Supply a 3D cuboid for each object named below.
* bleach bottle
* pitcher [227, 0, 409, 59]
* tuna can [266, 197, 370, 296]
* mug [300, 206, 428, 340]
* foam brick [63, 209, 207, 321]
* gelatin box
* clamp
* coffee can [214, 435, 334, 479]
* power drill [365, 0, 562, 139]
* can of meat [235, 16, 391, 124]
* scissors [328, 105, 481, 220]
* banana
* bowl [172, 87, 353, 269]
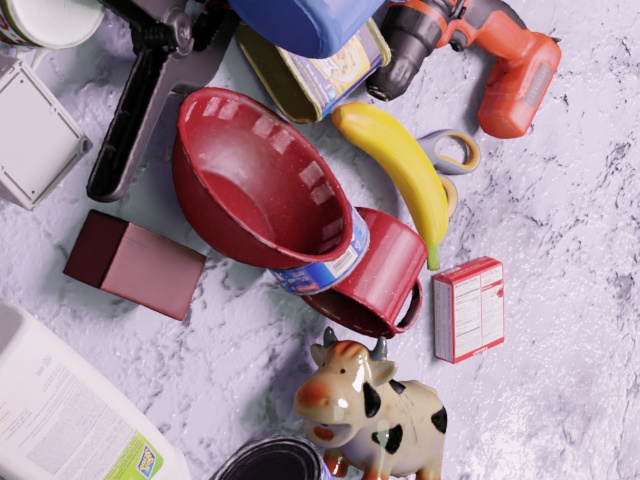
[{"bbox_3d":[-0.170,0.154,0.761,0.102,0.068,0.250,-51,132,-18],"label":"bleach bottle"},{"bbox_3d":[0.040,-0.239,0.745,0.149,0.145,0.242,39,76,-6],"label":"pitcher"},{"bbox_3d":[-0.006,0.001,0.849,0.086,0.086,0.033,-52,128,-19],"label":"tuna can"},{"bbox_3d":[0.046,0.032,0.900,0.117,0.093,0.081,40,69,-29],"label":"mug"},{"bbox_3d":[-0.131,0.018,0.764,0.078,0.051,0.053,29,81,-43],"label":"foam brick"},{"bbox_3d":[0.145,0.067,1.040,0.073,0.030,0.089,-18,113,-36],"label":"gelatin box"},{"bbox_3d":[-0.108,-0.142,0.696,0.209,0.036,0.164,-54,142,-50],"label":"clamp"},{"bbox_3d":[-0.019,0.248,0.892,0.102,0.103,0.140,-43,126,-25],"label":"coffee can"},{"bbox_3d":[0.129,-0.167,0.943,0.187,0.057,0.184,37,76,-41],"label":"power drill"},{"bbox_3d":[-0.007,-0.151,0.818,0.083,0.058,0.102,-45,117,-23],"label":"can of meat"},{"bbox_3d":[0.071,-0.065,0.947,0.201,0.016,0.096,1,101,-42],"label":"scissors"},{"bbox_3d":[0.068,-0.059,0.898,0.197,0.037,0.069,52,30,-38],"label":"banana"},{"bbox_3d":[-0.053,-0.034,0.783,0.161,0.162,0.055,15,132,-43],"label":"bowl"}]
